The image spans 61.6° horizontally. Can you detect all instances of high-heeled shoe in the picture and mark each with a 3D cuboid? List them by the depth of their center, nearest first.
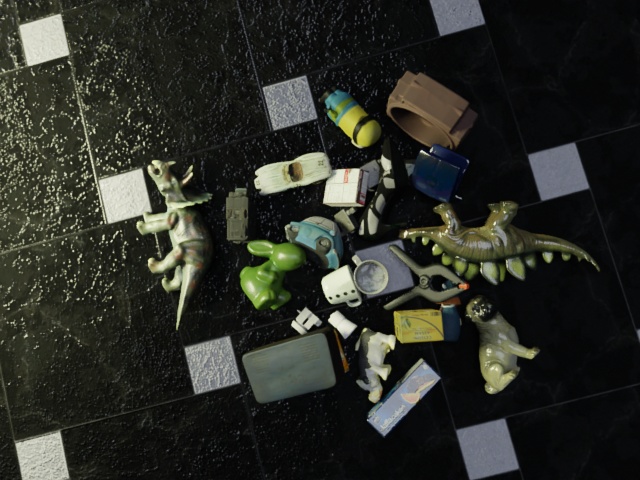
[{"bbox_3d":[0.138,-0.120,1.317,0.145,0.086,0.248,-6,96,31],"label":"high-heeled shoe"}]

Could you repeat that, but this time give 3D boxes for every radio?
[{"bbox_3d":[-0.061,0.302,1.286,0.230,0.073,0.131,-20,85,21],"label":"radio"}]

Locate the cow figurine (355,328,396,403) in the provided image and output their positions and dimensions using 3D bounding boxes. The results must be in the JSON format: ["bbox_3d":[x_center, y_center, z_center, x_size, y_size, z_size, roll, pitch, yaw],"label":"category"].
[{"bbox_3d":[0.124,0.303,1.304,0.098,0.068,0.167,14,83,11],"label":"cow figurine"}]

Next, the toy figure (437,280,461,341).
[{"bbox_3d":[0.312,0.169,1.309,0.058,0.064,0.154,-6,77,41],"label":"toy figure"}]

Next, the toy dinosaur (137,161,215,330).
[{"bbox_3d":[-0.335,0.003,1.346,0.192,0.131,0.404,-19,90,2],"label":"toy dinosaur"}]

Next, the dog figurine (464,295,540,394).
[{"bbox_3d":[0.401,0.247,1.287,0.191,0.121,0.172,41,85,21],"label":"dog figurine"}]

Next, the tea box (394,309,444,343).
[{"bbox_3d":[0.228,0.198,1.256,0.098,0.169,0.068,-4,83,5],"label":"tea box"}]

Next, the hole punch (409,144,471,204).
[{"bbox_3d":[0.275,-0.153,1.254,0.142,0.092,0.115,29,115,19],"label":"hole punch"}]

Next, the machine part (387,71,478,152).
[{"bbox_3d":[0.262,-0.297,1.283,0.201,0.201,0.087,36,89,6],"label":"machine part"}]

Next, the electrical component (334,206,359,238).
[{"bbox_3d":[0.068,-0.045,1.337,0.094,0.021,0.063,-37,82,44],"label":"electrical component"}]

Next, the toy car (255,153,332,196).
[{"bbox_3d":[-0.070,-0.166,1.359,0.202,0.056,0.073,-14,84,10],"label":"toy car"}]

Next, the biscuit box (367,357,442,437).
[{"bbox_3d":[0.201,0.378,1.296,0.063,0.059,0.202,44,89,7],"label":"biscuit box"}]

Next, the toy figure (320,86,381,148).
[{"bbox_3d":[0.077,-0.308,1.353,0.082,0.089,0.180,-40,86,5],"label":"toy figure"}]

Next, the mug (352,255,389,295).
[{"bbox_3d":[0.116,0.085,1.306,0.081,0.107,0.109,-45,79,-2],"label":"mug"}]

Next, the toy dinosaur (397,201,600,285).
[{"bbox_3d":[0.424,0.006,1.298,0.472,0.105,0.198,0,92,13],"label":"toy dinosaur"}]

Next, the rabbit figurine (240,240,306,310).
[{"bbox_3d":[-0.107,0.068,1.321,0.170,0.121,0.159,-46,61,13],"label":"rabbit figurine"}]

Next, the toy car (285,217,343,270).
[{"bbox_3d":[-0.003,-0.004,1.333,0.162,0.109,0.103,27,63,20],"label":"toy car"}]

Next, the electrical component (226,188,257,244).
[{"bbox_3d":[-0.194,-0.059,1.337,0.058,0.115,0.134,0,87,2],"label":"electrical component"}]

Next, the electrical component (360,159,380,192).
[{"bbox_3d":[0.139,-0.163,1.358,0.102,0.045,0.078,-23,85,1],"label":"electrical component"}]

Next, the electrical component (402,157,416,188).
[{"bbox_3d":[0.255,-0.166,1.348,0.119,0.048,0.074,2,86,4],"label":"electrical component"}]
